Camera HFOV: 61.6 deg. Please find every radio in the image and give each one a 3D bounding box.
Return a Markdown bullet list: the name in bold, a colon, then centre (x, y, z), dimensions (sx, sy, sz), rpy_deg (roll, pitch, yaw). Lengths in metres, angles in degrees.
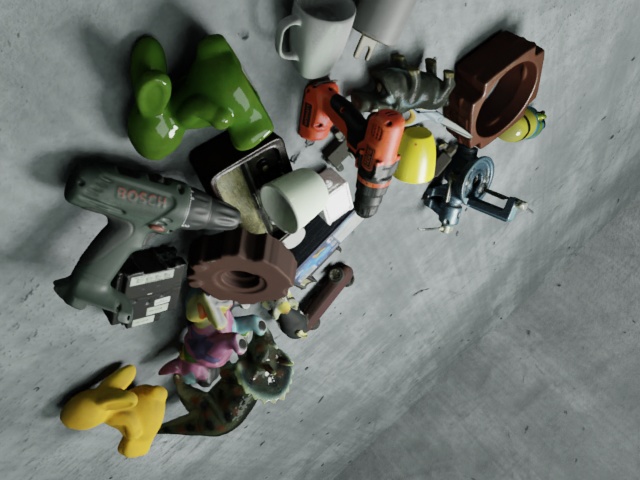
- **radio**: centre (-0.105, -0.076, 0.859), dimensions (0.131, 0.073, 0.229), rpy_deg (-35, 149, -13)

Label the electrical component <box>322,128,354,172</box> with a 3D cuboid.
- **electrical component**: centre (0.034, -0.161, 0.965), dimensions (0.063, 0.021, 0.094), rpy_deg (-44, 149, 2)

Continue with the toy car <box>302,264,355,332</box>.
- **toy car**: centre (0.005, 0.139, 1.270), dimensions (0.202, 0.053, 0.089), rpy_deg (-52, 159, 7)

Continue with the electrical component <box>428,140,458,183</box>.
- **electrical component**: centre (0.262, -0.176, 1.194), dimensions (0.102, 0.045, 0.078), rpy_deg (-52, 176, 20)

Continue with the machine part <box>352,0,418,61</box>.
- **machine part**: centre (0.110, -0.365, 0.750), dimensions (0.079, 0.079, 0.243), rpy_deg (-7, 133, -45)

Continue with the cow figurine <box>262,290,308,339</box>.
- **cow figurine**: centre (-0.074, 0.157, 1.157), dimensions (0.068, 0.098, 0.167), rpy_deg (-33, 148, -6)

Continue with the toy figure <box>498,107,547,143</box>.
- **toy figure**: centre (0.480, -0.275, 1.275), dimensions (0.180, 0.089, 0.082), rpy_deg (-7, 127, -42)

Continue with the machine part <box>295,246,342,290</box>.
- **machine part**: centre (-0.013, 0.051, 1.158), dimensions (0.139, 0.039, 0.084), rpy_deg (-48, 141, 11)

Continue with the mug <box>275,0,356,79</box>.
- **mug**: centre (-0.011, -0.269, 0.726), dimensions (0.109, 0.081, 0.107), rpy_deg (-31, 157, -28)

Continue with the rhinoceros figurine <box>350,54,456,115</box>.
- **rhinoceros figurine**: centre (0.140, -0.253, 0.918), dimensions (0.190, 0.073, 0.112), rpy_deg (-13, 136, -26)

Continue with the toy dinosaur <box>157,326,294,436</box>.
- **toy dinosaur**: centre (-0.201, 0.329, 1.130), dimensions (0.404, 0.192, 0.131), rpy_deg (-52, 146, 11)

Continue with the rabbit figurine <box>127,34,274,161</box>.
- **rabbit figurine**: centre (-0.164, -0.160, 0.655), dimensions (0.170, 0.121, 0.159), rpy_deg (-29, 146, 5)

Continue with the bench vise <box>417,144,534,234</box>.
- **bench vise**: centre (0.353, -0.095, 1.224), dimensions (0.129, 0.241, 0.223), rpy_deg (4, 110, -46)

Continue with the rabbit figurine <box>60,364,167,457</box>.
- **rabbit figurine**: centre (-0.379, 0.314, 0.987), dimensions (0.173, 0.122, 0.162), rpy_deg (17, 124, -35)

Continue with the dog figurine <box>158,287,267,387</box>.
- **dog figurine**: centre (-0.225, 0.179, 1.006), dimensions (0.219, 0.191, 0.108), rpy_deg (-29, -169, 28)

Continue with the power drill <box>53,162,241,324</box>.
- **power drill**: centre (-0.243, 0.008, 0.726), dimensions (0.232, 0.086, 0.207), rpy_deg (24, 107, -35)

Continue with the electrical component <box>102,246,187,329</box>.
- **electrical component**: centre (-0.285, 0.078, 0.856), dimensions (0.115, 0.058, 0.134), rpy_deg (-8, 135, -41)

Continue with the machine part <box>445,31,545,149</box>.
- **machine part**: centre (0.351, -0.302, 1.097), dimensions (0.201, 0.087, 0.200), rpy_deg (-37, 148, -8)

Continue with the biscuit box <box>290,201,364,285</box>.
- **biscuit box**: centre (-0.002, -0.003, 1.077), dimensions (0.202, 0.063, 0.059), rpy_deg (-45, 150, 4)

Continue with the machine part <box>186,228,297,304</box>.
- **machine part**: centre (-0.127, 0.049, 0.876), dimensions (0.179, 0.056, 0.179), rpy_deg (2, 148, 1)
